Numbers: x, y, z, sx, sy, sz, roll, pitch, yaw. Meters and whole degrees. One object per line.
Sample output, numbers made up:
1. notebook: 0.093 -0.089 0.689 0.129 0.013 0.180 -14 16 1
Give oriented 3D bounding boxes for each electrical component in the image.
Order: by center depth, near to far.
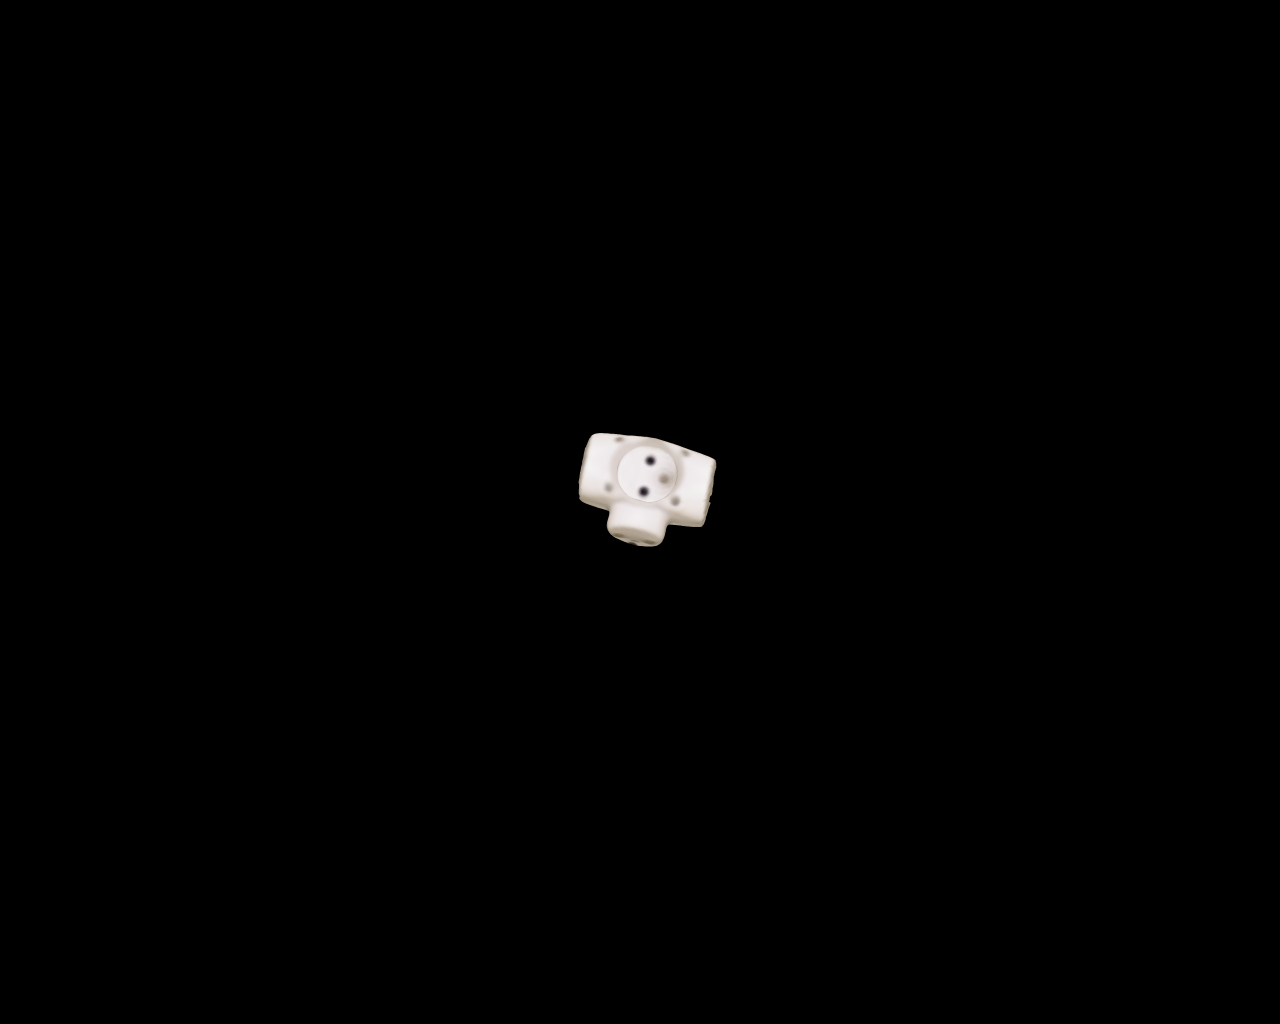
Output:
1. electrical component: 0.001 -0.003 0.650 0.077 0.079 0.044 13 -15 4
